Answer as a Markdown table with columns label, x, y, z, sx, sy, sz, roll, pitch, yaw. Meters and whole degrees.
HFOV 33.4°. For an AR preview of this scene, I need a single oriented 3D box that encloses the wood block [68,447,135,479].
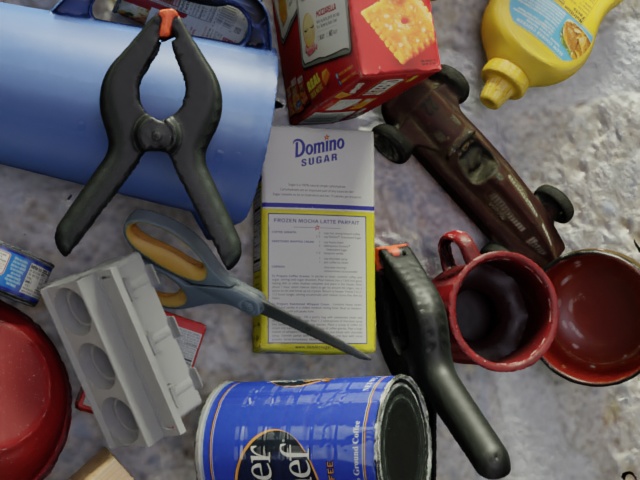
| label | x | y | z | sx | sy | sz | roll | pitch | yaw |
| --- | --- | --- | --- | --- | --- | --- | --- | --- | --- |
| wood block | -0.195 | 0.248 | 0.733 | 0.206 | 0.090 | 0.091 | -42 | 96 | -16 |

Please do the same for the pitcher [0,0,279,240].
| label | x | y | z | sx | sy | sz | roll | pitch | yaw |
| --- | --- | --- | --- | --- | --- | --- | --- | --- | --- |
| pitcher | -0.154 | -0.108 | 0.765 | 0.242 | 0.145 | 0.149 | 11 | 61 | -12 |

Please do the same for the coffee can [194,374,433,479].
| label | x | y | z | sx | sy | sz | roll | pitch | yaw |
| --- | --- | --- | --- | --- | --- | --- | --- | --- | --- |
| coffee can | -0.003 | 0.149 | 0.757 | 0.140 | 0.102 | 0.103 | -6 | 84 | 25 |

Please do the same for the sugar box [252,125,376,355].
| label | x | y | z | sx | sy | sz | roll | pitch | yaw |
| --- | --- | --- | --- | --- | --- | --- | --- | --- | --- |
| sugar box | -0.005 | 0.001 | 0.838 | 0.093 | 0.048 | 0.176 | 2 | 80 | -13 |

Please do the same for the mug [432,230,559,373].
| label | x | y | z | sx | sy | sz | roll | pitch | yaw |
| --- | --- | --- | --- | --- | --- | --- | --- | --- | --- |
| mug | 0.124 | 0.048 | 0.850 | 0.093 | 0.082 | 0.117 | -27 | 92 | -17 |

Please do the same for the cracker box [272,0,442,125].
| label | x | y | z | sx | sy | sz | roll | pitch | yaw |
| --- | --- | --- | --- | --- | --- | --- | --- | --- | --- |
| cracker box | 0.016 | -0.208 | 0.806 | 0.072 | 0.164 | 0.214 | -7 | 86 | -19 |

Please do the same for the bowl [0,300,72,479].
| label | x | y | z | sx | sy | sz | roll | pitch | yaw |
| --- | --- | --- | --- | --- | --- | --- | --- | --- | --- |
| bowl | -0.236 | 0.104 | 0.725 | 0.161 | 0.055 | 0.162 | 14 | 62 | -30 |

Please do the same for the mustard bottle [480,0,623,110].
| label | x | y | z | sx | sy | sz | roll | pitch | yaw |
| --- | --- | --- | --- | --- | --- | --- | --- | --- | --- |
| mustard bottle | 0.193 | -0.189 | 0.909 | 0.096 | 0.058 | 0.191 | 37 | 75 | -9 |

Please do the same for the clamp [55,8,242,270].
| label | x | y | z | sx | sy | sz | roll | pitch | yaw |
| --- | --- | --- | --- | --- | --- | --- | --- | --- | --- |
| clamp | -0.115 | -0.062 | 0.694 | 0.120 | 0.039 | 0.171 | -4 | 92 | -12 |

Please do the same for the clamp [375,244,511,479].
| label | x | y | z | sx | sy | sz | roll | pitch | yaw |
| --- | --- | --- | --- | --- | --- | --- | --- | --- | --- |
| clamp | 0.082 | 0.099 | 0.806 | 0.036 | 0.165 | 0.210 | -7 | 76 | -20 |

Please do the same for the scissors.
| label | x | y | z | sx | sy | sz | roll | pitch | yaw |
| --- | --- | --- | --- | --- | --- | --- | --- | --- | --- |
| scissors | -0.066 | 0.050 | 0.792 | 0.201 | 0.096 | 0.016 | 37 | 46 | -8 |

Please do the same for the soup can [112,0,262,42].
| label | x | y | z | sx | sy | sz | roll | pitch | yaw |
| --- | --- | --- | --- | --- | --- | --- | --- | --- | --- |
| soup can | -0.100 | -0.188 | 0.820 | 0.102 | 0.069 | 0.068 | 20 | 79 | -14 |

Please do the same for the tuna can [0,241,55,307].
| label | x | y | z | sx | sy | sz | roll | pitch | yaw |
| --- | --- | --- | --- | --- | --- | --- | --- | --- | --- |
| tuna can | -0.233 | 0.017 | 0.750 | 0.086 | 0.086 | 0.033 | 23 | 80 | -12 |

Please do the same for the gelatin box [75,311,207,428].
| label | x | y | z | sx | sy | sz | roll | pitch | yaw |
| --- | --- | --- | --- | --- | --- | --- | --- | --- | --- |
| gelatin box | -0.134 | 0.094 | 0.799 | 0.073 | 0.030 | 0.089 | 20 | 79 | -15 |
